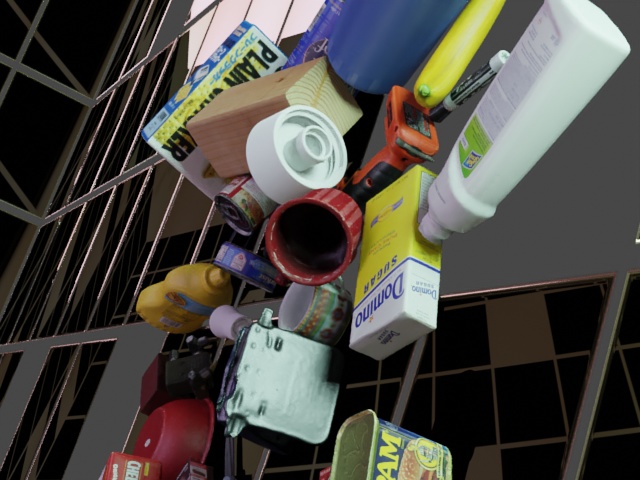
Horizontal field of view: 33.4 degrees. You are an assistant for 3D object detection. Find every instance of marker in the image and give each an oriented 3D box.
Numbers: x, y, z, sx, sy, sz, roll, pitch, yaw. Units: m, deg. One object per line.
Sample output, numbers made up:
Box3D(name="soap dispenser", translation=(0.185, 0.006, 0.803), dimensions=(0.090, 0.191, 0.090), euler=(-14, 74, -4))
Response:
Box3D(name="marker", translation=(0.154, -0.157, 1.114), dimensions=(0.121, 0.020, 0.020), euler=(-38, 34, 47))

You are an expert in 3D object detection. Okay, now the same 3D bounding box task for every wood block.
Box3D(name="wood block", translation=(-0.061, -0.150, 1.330), dimensions=(0.207, 0.090, 0.090), euler=(-8, 32, 50))

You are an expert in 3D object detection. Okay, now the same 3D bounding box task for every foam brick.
Box3D(name="foam brick", translation=(-0.214, 0.207, 1.481), dimensions=(0.051, 0.053, 0.078), euler=(-53, 25, 24))

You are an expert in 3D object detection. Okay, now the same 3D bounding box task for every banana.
Box3D(name="banana", translation=(0.147, -0.201, 1.124), dimensions=(0.197, 0.037, 0.070), euler=(-57, 8, -27))

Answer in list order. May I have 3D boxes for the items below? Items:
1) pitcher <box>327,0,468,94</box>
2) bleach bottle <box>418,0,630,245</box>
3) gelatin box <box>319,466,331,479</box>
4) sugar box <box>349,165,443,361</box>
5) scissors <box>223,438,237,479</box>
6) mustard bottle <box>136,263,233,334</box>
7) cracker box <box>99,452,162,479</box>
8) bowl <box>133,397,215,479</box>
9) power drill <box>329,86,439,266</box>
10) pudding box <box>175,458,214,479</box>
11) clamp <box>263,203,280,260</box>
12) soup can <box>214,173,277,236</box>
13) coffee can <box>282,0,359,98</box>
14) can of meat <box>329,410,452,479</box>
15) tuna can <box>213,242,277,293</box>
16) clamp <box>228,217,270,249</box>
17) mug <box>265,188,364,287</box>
Box3D(name="pitcher", translation=(0.105, -0.277, 1.190), dimensions=(0.243, 0.149, 0.145), euler=(123, 162, -53))
Box3D(name="bleach bottle", translation=(0.169, -0.101, 0.968), dimensions=(0.251, 0.068, 0.102), euler=(-54, 23, 27))
Box3D(name="gelatin box", translation=(0.029, 0.232, 0.955), dimensions=(0.089, 0.030, 0.073), euler=(-39, 33, 46))
Box3D(name="sugar box", translation=(0.077, 0.022, 1.056), dimensions=(0.094, 0.048, 0.176), euler=(-38, 32, 47))
Box3D(name="scissors", translation=(-0.092, 0.275, 1.191), dimensions=(0.096, 0.016, 0.201), euler=(-39, 33, 42))
Box3D(name="mustard bottle", translation=(-0.175, 0.076, 1.478), dimensions=(0.192, 0.096, 0.058), euler=(-32, 39, 52))
Box3D(name="cracker box", translation=(-0.255, 0.380, 1.297), dimensions=(0.214, 0.072, 0.164), euler=(119, 160, -48))
Box3D(name="bowl", translation=(-0.198, 0.269, 1.378), dimensions=(0.162, 0.055, 0.162), euler=(-48, 27, 34))
Box3D(name="power drill", translation=(0.054, -0.080, 1.206), dimensions=(0.188, 0.057, 0.184), euler=(-52, 25, 30))
Box3D(name="pudding box", translation=(-0.163, 0.330, 1.256), dimensions=(0.114, 0.039, 0.090), euler=(-55, 24, 22))
Box3D(name="clamp", translation=(-0.034, -0.039, 1.287), dimensions=(0.210, 0.036, 0.164), euler=(-114, 41, -82))
Box3D(name="soup can", translation=(-0.080, -0.063, 1.395), dimensions=(0.102, 0.068, 0.069), euler=(-44, 15, -23))
Box3D(name="coffee can", translation=(0.021, -0.238, 1.381), dimensions=(0.140, 0.102, 0.103), euler=(-56, 24, 18))
Box3D(name="can of meat", translation=(0.057, 0.201, 0.859), dimensions=(0.058, 0.083, 0.102), euler=(-36, 35, 49))
Box3D(name="tuna can", translation=(-0.091, 0.035, 1.354), dimensions=(0.034, 0.086, 0.086), euler=(-64, 22, -6))
Box3D(name="clamp", translation=(-0.075, -0.049, 1.473), dimensions=(0.120, 0.039, 0.171), euler=(-19, 45, 37))
Box3D(name="mug", translation=(-0.007, 0.001, 1.116), dimensions=(0.117, 0.093, 0.081), euler=(-56, -5, 22))
